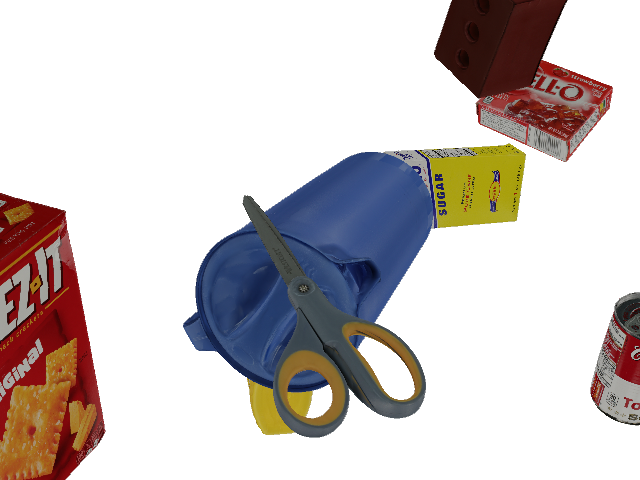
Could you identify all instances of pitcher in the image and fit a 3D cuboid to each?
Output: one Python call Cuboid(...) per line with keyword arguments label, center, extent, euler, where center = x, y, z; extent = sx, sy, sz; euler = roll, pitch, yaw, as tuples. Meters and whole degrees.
Cuboid(label="pitcher", center=(0.000, 0.015, 0.885), extent=(0.149, 0.145, 0.242), euler=(22, 29, 14))

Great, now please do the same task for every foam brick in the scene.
Cuboid(label="foam brick", center=(0.117, -0.142, 0.700), extent=(0.051, 0.078, 0.053), euler=(-20, 54, -30))

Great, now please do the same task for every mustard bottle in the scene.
Cuboid(label="mustard bottle", center=(-0.053, 0.100, 1.060), extent=(0.058, 0.096, 0.192), euler=(-3, 27, -11))

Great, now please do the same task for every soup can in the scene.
Cuboid(label="soup can", center=(0.286, 0.107, 0.957), extent=(0.068, 0.102, 0.068), euler=(3, 36, -3))

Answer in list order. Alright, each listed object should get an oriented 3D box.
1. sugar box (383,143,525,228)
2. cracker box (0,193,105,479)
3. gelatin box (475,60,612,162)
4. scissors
Cuboid(label="sugar box", center=(0.160, -0.064, 1.301), extent=(0.176, 0.093, 0.048), euler=(-7, 24, -22))
Cuboid(label="cracker box", center=(-0.233, 0.100, 0.749), extent=(0.072, 0.214, 0.164), euler=(13, 35, 21))
Cuboid(label="gelatin box", center=(0.187, -0.114, 0.896), extent=(0.089, 0.073, 0.030), euler=(29, -29, 27))
Cuboid(label="scissors", center=(-0.021, 0.047, 0.655), extent=(0.096, 0.016, 0.202), euler=(-32, 53, -26))
